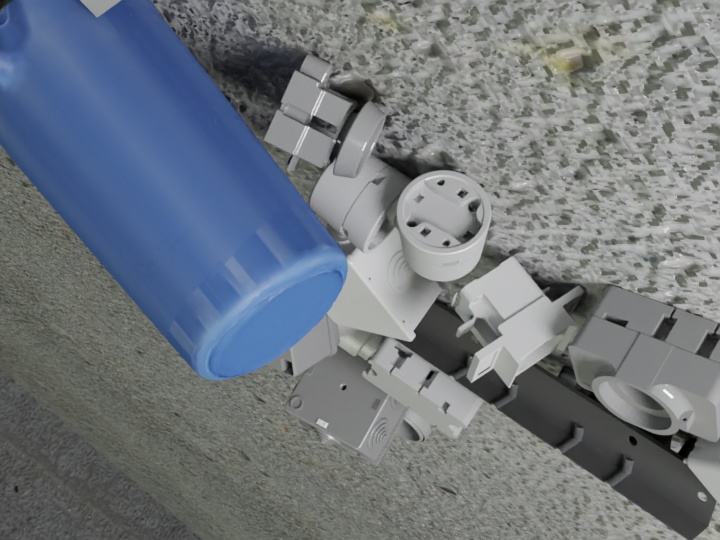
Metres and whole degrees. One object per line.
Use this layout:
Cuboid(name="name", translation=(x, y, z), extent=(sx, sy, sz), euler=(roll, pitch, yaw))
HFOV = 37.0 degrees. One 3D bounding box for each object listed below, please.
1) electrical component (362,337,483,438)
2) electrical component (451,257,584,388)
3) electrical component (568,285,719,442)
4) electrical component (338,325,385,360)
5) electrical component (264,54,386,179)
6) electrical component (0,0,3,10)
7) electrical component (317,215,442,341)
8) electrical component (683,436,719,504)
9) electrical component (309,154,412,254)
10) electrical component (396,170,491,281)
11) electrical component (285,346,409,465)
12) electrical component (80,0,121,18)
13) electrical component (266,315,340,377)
Cuboid(name="electrical component", translation=(0.056, 0.080, 0.844), extent=(0.089, 0.055, 0.050), euler=(34, 158, 6))
Cuboid(name="electrical component", translation=(0.095, 0.030, 0.670), extent=(0.063, 0.081, 0.042), euler=(54, 163, 18))
Cuboid(name="electrical component", translation=(0.172, 0.057, 0.623), extent=(0.089, 0.055, 0.050), euler=(22, 154, 32))
Cuboid(name="electrical component", translation=(0.006, 0.055, 0.889), extent=(0.078, 0.040, 0.040), euler=(36, 158, 2))
Cuboid(name="electrical component", translation=(-0.019, -0.084, 0.629), extent=(0.055, 0.066, 0.048), euler=(27, -168, 4))
Cuboid(name="electrical component", translation=(-0.304, -0.189, 0.811), extent=(0.079, 0.077, 0.043), euler=(15, 149, 43))
Cuboid(name="electrical component", translation=(0.000, 0.000, 0.776), extent=(0.100, 0.048, 0.099), euler=(10, 146, 49))
Cuboid(name="electrical component", translation=(0.248, 0.119, 0.628), extent=(0.096, 0.061, 0.061), euler=(47, 156, -25))
Cuboid(name="electrical component", translation=(0.001, -0.046, 0.676), extent=(0.047, 0.055, 0.055), euler=(36, 159, 11))
Cuboid(name="electrical component", translation=(0.050, -0.025, 0.646), extent=(0.055, 0.055, 0.047), euler=(30, 161, 15))
Cuboid(name="electrical component", translation=(-0.007, 0.109, 0.942), extent=(0.100, 0.099, 0.048), euler=(24, 168, 28))
Cuboid(name="electrical component", translation=(-0.118, -0.204, 0.525), extent=(0.105, 0.060, 0.186), euler=(46, 156, -22))
Cuboid(name="electrical component", translation=(-0.076, 0.016, 0.861), extent=(0.109, 0.056, 0.108), euler=(18, 126, 39))
